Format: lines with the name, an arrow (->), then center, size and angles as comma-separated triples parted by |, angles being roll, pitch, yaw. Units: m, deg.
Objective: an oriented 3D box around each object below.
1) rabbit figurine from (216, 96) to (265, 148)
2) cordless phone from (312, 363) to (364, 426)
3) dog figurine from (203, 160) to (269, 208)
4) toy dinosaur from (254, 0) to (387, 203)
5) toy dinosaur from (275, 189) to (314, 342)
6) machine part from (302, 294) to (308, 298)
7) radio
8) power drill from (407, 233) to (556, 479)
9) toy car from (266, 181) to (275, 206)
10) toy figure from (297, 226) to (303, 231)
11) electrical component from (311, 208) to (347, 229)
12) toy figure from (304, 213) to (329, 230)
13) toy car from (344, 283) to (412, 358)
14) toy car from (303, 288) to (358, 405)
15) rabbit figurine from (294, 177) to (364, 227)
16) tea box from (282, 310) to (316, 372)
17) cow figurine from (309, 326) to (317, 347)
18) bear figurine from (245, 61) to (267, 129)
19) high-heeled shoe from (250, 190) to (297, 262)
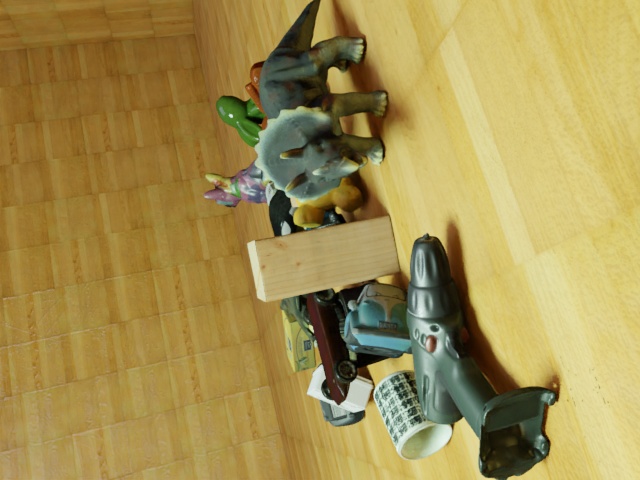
rabbit figurine -> -0.164, -0.307, 1.310 | 0.121, 0.170, 0.159 | 165, 95, -77
cordless phone -> 0.041, 0.346, 1.217 | 0.184, 0.089, 0.146 | 85, 169, -71
dog figurine -> -0.200, -0.159, 1.432 | 0.191, 0.219, 0.108 | 99, 168, -55
toy dinosaur -> -0.022, -0.210, 0.778 | 0.131, 0.192, 0.405 | 103, 152, -54
toy dinosaur -> -0.062, 0.058, 1.338 | 0.199, 0.105, 0.470 | 16, 125, 66
machine part -> 0.009, 0.056, 1.042 | 0.139, 0.039, 0.084 | -59, -2, -29
radio -> 0.056, 0.156, 0.976 | 0.229, 0.073, 0.131 | 141, 116, -72
power drill -> 0.152, 0.129, 0.574 | 0.207, 0.086, 0.231 | -135, 35, -60
toy car -> -0.098, -0.067, 1.400 | 0.201, 0.056, 0.074 | 71, 176, -48
toy figure -> -0.035, -0.016, 1.186 | 0.089, 0.082, 0.180 | -29, -66, -76
electrical component -> 0.015, -0.022, 0.989 | 0.102, 0.078, 0.045 | 51, -150, -30
toy figure -> -0.001, -0.002, 1.107 | 0.064, 0.058, 0.154 | 28, 128, 31
toy car -> 0.092, 0.115, 0.786 | 0.161, 0.109, 0.103 | 88, -169, -75
toy car -> 0.019, 0.167, 0.884 | 0.089, 0.053, 0.202 | 116, 145, -47
rabbit figurine -> -0.016, -0.118, 0.867 | 0.173, 0.122, 0.162 | 23, -124, -60
tea box -> -0.062, 0.282, 1.555 | 0.098, 0.068, 0.169 | -129, 32, -64
cow figurine -> 0.021, 0.201, 1.179 | 0.167, 0.068, 0.098 | 119, 133, -70
bear figurine -> -0.090, -0.282, 1.150 | 0.132, 0.120, 0.195 | -137, 37, -62
high-heeled shoe -> -0.049, -0.014, 1.124 | 0.086, 0.145, 0.248 | 35, 96, 52
